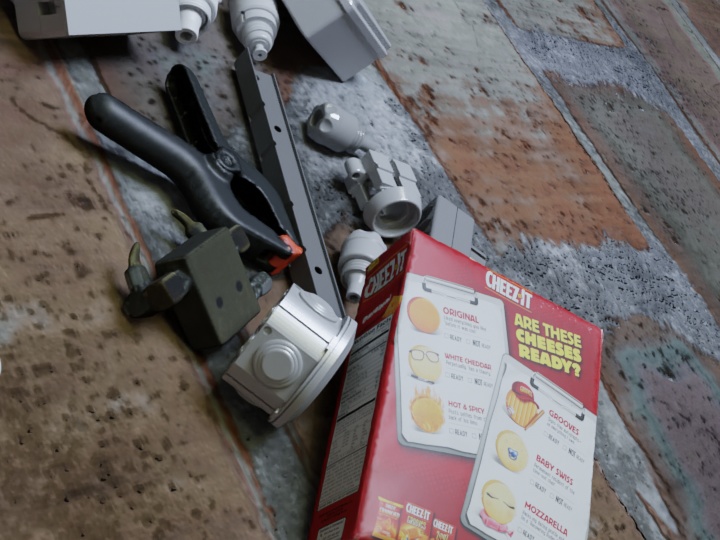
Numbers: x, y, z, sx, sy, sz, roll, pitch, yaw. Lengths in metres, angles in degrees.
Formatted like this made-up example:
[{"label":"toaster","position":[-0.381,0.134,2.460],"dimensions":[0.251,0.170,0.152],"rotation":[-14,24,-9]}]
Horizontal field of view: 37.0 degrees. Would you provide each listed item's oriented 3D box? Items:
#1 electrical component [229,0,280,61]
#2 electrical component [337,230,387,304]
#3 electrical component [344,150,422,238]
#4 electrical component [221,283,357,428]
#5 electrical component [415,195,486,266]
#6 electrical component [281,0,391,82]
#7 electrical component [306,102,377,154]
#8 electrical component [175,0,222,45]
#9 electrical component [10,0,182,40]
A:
[{"label":"electrical component","position":[-0.087,-0.204,0.893],"dimensions":[0.040,0.040,0.078],"rotation":[20,43,-34]},{"label":"electrical component","position":[0.000,0.000,0.788],"dimensions":[0.035,0.035,0.061],"rotation":[34,39,-18]},{"label":"electrical component","position":[0.021,-0.059,0.861],"dimensions":[0.066,0.048,0.055],"rotation":[17,37,-36]},{"label":"electrical component","position":[-0.042,0.051,0.654],"dimensions":[0.051,0.080,0.080],"rotation":[38,35,-4]},{"label":"electrical component","position":[0.075,-0.008,0.864],"dimensions":[0.077,0.047,0.065],"rotation":[35,37,-16]},{"label":"electrical component","position":[-0.032,-0.235,0.935],"dimensions":[0.108,0.056,0.109],"rotation":[60,9,18]},{"label":"electrical component","position":[-0.012,-0.113,0.887],"dimensions":[0.061,0.035,0.035],"rotation":[24,41,-34]},{"label":"electrical component","position":[-0.133,-0.204,0.841],"dimensions":[0.048,0.048,0.062],"rotation":[24,48,-30]},{"label":"electrical component","position":[-0.191,-0.255,0.738],"dimensions":[0.105,0.060,0.186],"rotation":[-20,110,-53]}]
